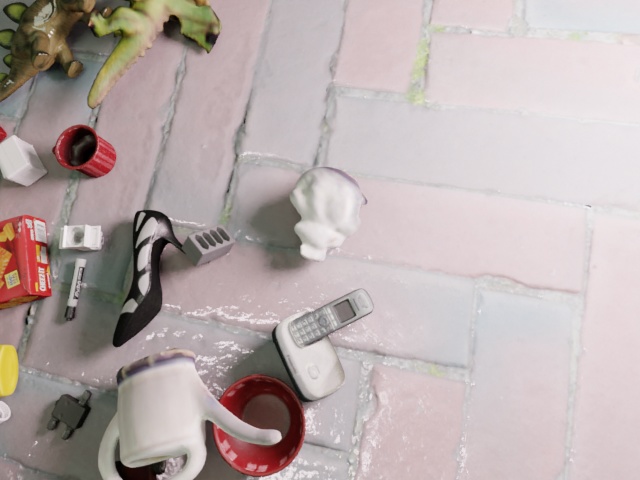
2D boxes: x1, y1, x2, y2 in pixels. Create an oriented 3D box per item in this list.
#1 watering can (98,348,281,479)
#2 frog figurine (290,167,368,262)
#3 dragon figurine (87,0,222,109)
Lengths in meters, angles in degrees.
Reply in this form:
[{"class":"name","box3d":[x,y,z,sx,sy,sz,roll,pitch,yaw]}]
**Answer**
[{"class":"watering can","box3d":[-0.230,0.287,0.856,0.346,0.102,0.229,-24,61,15]},{"class":"frog figurine","box3d":[0.003,-0.046,0.922,0.137,0.121,0.161,33,73,-5]},{"class":"dragon figurine","box3d":[-0.331,-0.451,1.078,0.243,0.121,0.414,6,80,2]}]
